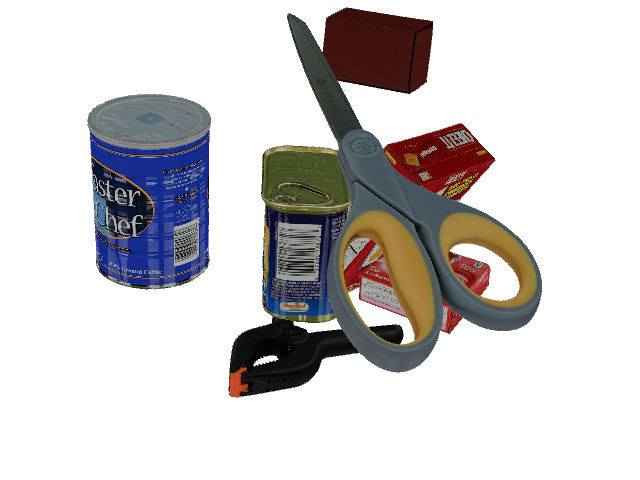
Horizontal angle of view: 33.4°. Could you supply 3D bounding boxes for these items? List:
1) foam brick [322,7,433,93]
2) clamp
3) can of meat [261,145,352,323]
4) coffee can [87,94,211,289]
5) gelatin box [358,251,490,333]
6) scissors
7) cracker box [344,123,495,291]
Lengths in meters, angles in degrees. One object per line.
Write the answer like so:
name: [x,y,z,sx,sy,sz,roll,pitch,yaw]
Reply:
foam brick: [0.046,-0.155,0.867,0.078,0.051,0.052,14,25,19]
clamp: [-0.019,0.111,1.127,0.165,0.036,0.209,17,29,22]
can of meat: [-0.011,-0.005,0.702,0.057,0.084,0.102,2,25,-3]
coffee can: [-0.147,-0.043,0.929,0.103,0.140,0.103,3,30,-2]
gelatin box: [0.088,0.035,0.903,0.089,0.030,0.073,19,38,27]
scissors: [0.037,-0.031,0.465,0.096,0.202,0.016,3,-40,-9]
cracker box: [0.082,-0.033,1.247,0.163,0.072,0.214,-22,-23,-50]
